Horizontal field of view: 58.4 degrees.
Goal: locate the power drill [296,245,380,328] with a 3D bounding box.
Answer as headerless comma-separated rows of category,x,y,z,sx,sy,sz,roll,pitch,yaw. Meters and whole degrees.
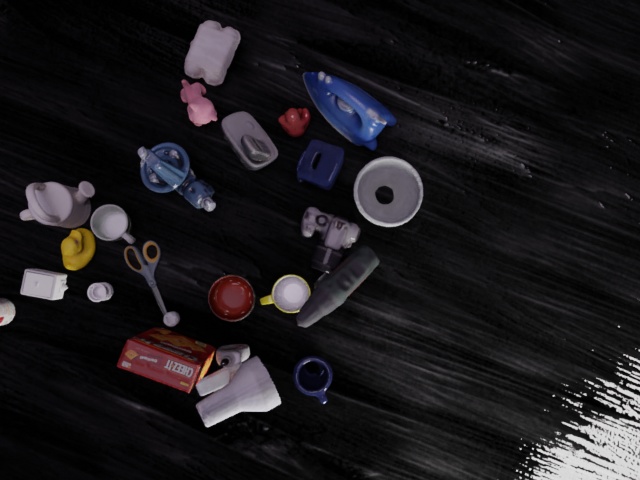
power drill,0.036,0.106,1.310,0.230,0.208,0.075,-45,89,-2

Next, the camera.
camera,0.013,0.005,1.366,0.143,0.100,0.137,20,88,0

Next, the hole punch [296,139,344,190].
hole punch,-0.001,-0.181,1.376,0.101,0.091,0.109,22,88,0

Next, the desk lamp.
desk lamp,-0.190,0.347,1.297,0.203,0.213,0.118,-26,89,-2

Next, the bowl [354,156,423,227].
bowl,0.161,-0.114,1.386,0.167,0.074,0.167,0,88,-1

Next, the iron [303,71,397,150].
iron,0.059,-0.333,1.356,0.258,0.141,0.119,38,88,0

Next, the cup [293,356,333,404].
cup,-0.011,0.326,1.360,0.091,0.095,0.118,-25,89,-1

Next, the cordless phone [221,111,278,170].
cordless phone,-0.170,-0.240,1.328,0.094,0.185,0.147,-40,89,-2

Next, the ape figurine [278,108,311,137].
ape figurine,-0.062,-0.291,1.378,0.078,0.092,0.076,2,88,-1

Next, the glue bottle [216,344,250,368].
glue bottle,-0.208,0.271,1.319,0.078,0.173,0.037,-8,88,-1

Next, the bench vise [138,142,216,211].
bench vise,-0.324,-0.154,1.305,0.207,0.219,0.121,22,88,0

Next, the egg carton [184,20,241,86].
egg carton,-0.262,-0.454,1.389,0.107,0.069,0.150,21,88,0

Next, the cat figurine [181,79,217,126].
cat figurine,-0.291,-0.324,1.361,0.067,0.117,0.128,-29,89,-1

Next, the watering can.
watering can,-0.603,-0.087,1.310,0.173,0.194,0.101,-44,89,-2

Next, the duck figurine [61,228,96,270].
duck figurine,-0.585,0.021,1.362,0.077,0.086,0.105,19,88,0
